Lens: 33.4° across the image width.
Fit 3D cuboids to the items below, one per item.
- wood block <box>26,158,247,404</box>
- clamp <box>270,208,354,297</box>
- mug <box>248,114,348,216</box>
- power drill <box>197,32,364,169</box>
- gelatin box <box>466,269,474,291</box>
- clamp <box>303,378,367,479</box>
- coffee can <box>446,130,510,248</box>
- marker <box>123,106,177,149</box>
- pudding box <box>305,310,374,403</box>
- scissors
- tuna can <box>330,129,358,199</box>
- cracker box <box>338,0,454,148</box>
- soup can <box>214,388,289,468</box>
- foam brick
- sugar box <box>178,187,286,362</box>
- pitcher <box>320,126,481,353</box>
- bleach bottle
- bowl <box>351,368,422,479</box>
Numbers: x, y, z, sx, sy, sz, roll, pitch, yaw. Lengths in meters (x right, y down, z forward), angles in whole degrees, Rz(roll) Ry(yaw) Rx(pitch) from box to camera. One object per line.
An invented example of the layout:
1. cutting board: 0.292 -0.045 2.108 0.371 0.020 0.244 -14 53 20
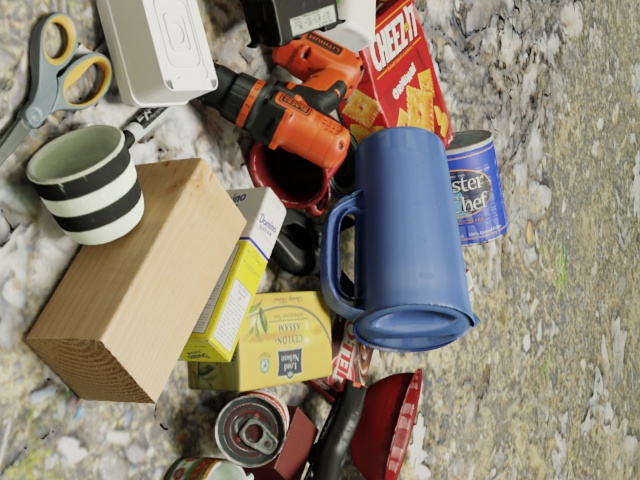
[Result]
1. wood block: -0.157 0.033 0.945 0.090 0.090 0.206 57 43 -38
2. clamp: -0.008 0.001 1.209 0.171 0.039 0.120 32 39 -40
3. mug: -0.015 -0.083 1.171 0.081 0.093 0.117 -54 127 -50
4. power drill: -0.039 -0.163 1.117 0.184 0.057 0.187 29 37 -2
5. gelatin box: 0.155 0.070 1.435 0.089 0.073 0.030 -39 119 -50
6. clamp: 0.004 0.246 1.163 0.165 0.036 0.209 118 -4 -46
7. coffee can: 0.202 -0.072 1.490 0.102 0.103 0.140 -36 117 -52
8. marker: -0.163 -0.114 1.010 0.121 0.020 0.020 -53 130 -45
9. pudding box: 0.024 0.130 1.260 0.090 0.039 0.113 45 51 -45
10. scissors: -0.245 -0.123 0.890 0.201 0.016 0.096 -46 123 -48
11. tuna can: 0.016 -0.091 1.268 0.086 0.034 0.086 6 83 -57
12. cracker box: 0.091 -0.186 1.355 0.164 0.072 0.213 -49 126 -48
13. soup can: -0.065 0.183 1.057 0.102 0.068 0.068 73 16 -87
14. foam brick: -0.044 0.221 1.137 0.051 0.053 0.078 55 45 -39
15. sugar box: -0.102 0.032 1.026 0.048 0.093 0.176 54 46 -41
16. pitcher: 0.088 -0.005 1.204 0.149 0.145 0.243 46 36 -55
17. bleach bottle: 0.018 -0.339 1.248 0.068 0.103 0.251 24 62 -47
18. bowl: 0.077 0.226 1.291 0.162 0.055 0.162 15 90 -76
